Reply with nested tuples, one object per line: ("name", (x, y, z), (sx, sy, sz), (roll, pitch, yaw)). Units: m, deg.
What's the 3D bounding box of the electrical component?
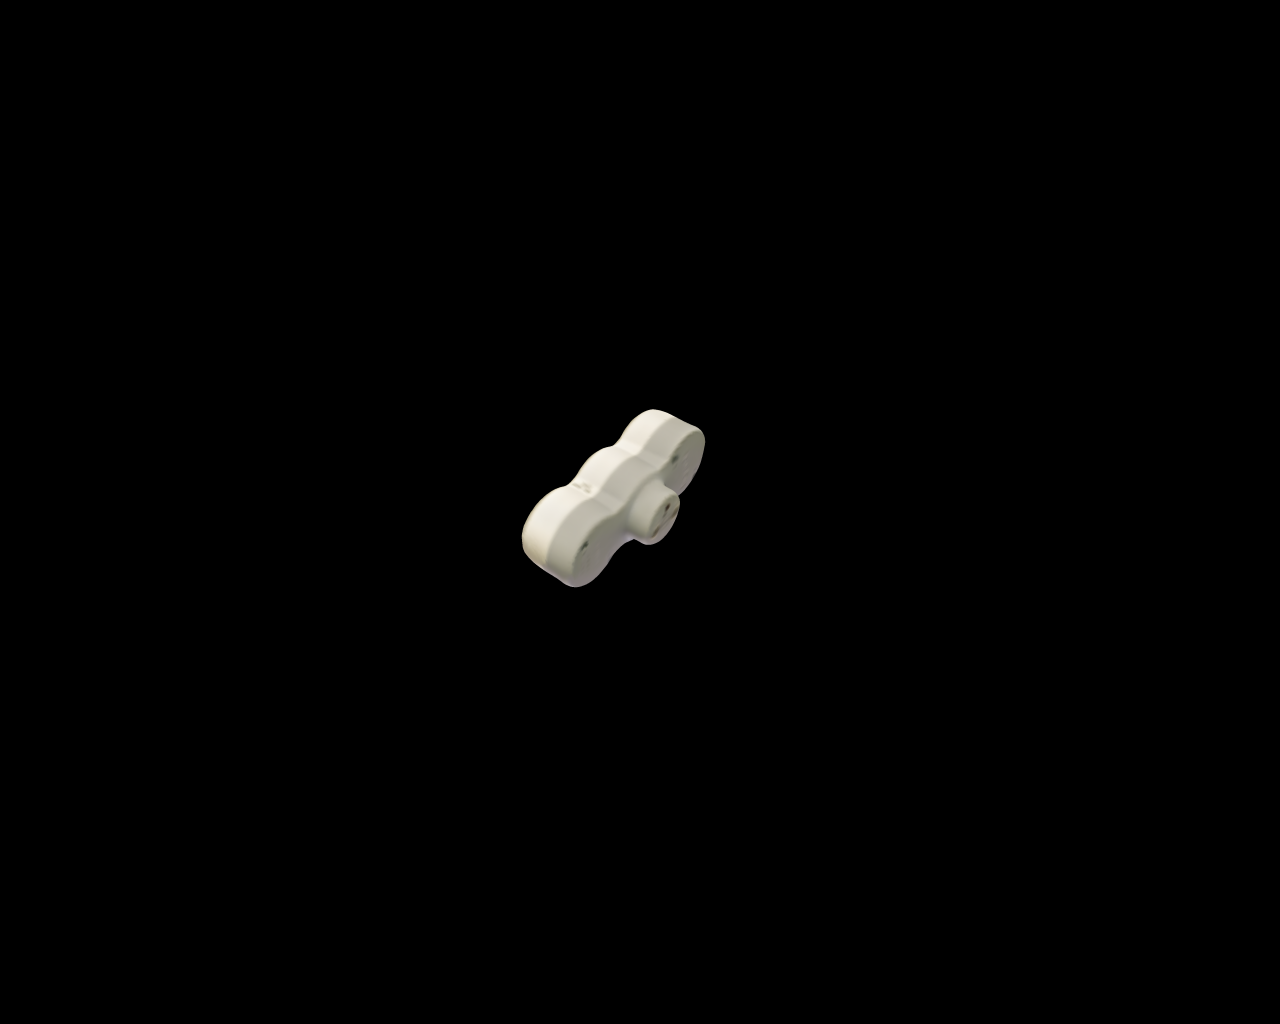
("electrical component", (0.001, -0.003, 0.650), (0.074, 0.052, 0.138), (30, 54, 24))
